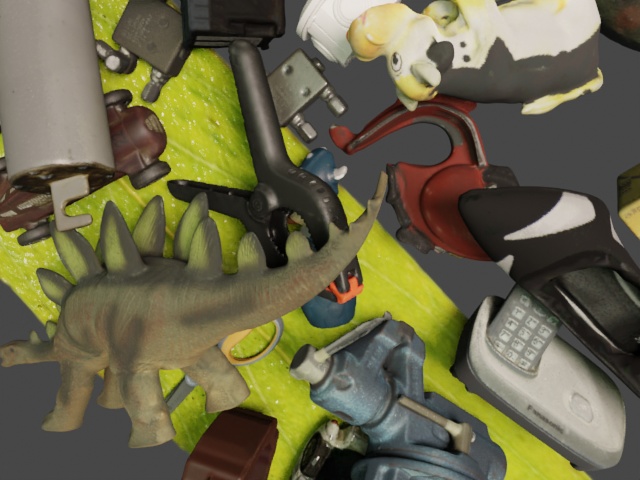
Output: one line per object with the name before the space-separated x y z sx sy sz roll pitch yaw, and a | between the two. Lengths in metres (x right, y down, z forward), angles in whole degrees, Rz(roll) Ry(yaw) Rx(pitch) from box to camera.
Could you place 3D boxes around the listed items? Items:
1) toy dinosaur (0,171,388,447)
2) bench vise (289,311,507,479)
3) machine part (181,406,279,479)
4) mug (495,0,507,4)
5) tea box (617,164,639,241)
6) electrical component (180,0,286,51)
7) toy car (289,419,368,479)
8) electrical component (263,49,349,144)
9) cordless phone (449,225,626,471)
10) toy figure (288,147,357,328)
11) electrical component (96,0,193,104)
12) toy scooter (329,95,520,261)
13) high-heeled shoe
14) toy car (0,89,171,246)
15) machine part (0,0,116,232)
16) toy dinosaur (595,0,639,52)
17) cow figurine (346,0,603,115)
toy dinosaur | -0.141 0.063 0.454 0.472 0.105 0.198 -12 94 29
bench vise | 0.055 0.189 0.418 0.129 0.241 0.223 -22 125 41
machine part | -0.091 0.238 0.475 0.056 0.179 0.179 17 103 8
mug | 0.103 -0.211 0.391 0.110 0.107 0.080 -10 79 32
tea box | 0.288 -0.038 0.326 0.098 0.068 0.169 49 128 -6
electrical component | -0.091 -0.182 0.425 0.119 0.075 0.047 -5 100 -20
toy car | -0.007 0.262 0.521 0.073 0.056 0.201 29 101 -2
electrical component | -0.023 -0.134 0.470 0.063 0.021 0.094 -40 90 13
cordless phone | 0.209 0.075 0.447 0.147 0.088 0.184 36 85 2
toy figure | 0.001 -0.002 0.468 0.064 0.058 0.154 -2 103 31
electrical component | -0.154 -0.183 0.471 0.078 0.045 0.102 40 104 2
toy scooter | 0.083 -0.063 0.437 0.135 0.075 0.183 -14 93 11
high-heeled shoe | 0.191 0.060 0.359 0.248 0.145 0.086 18 143 -22
toy car | -0.235 -0.063 0.505 0.202 0.053 0.089 -24 99 12
machine part | -0.212 -0.125 0.419 0.079 0.079 0.243 -12 84 12
toy dinosaur | 0.264 -0.191 0.368 0.405 0.131 0.192 19 102 12
cow figurine | 0.106 -0.126 0.368 0.167 0.068 0.098 -13 93 -3
